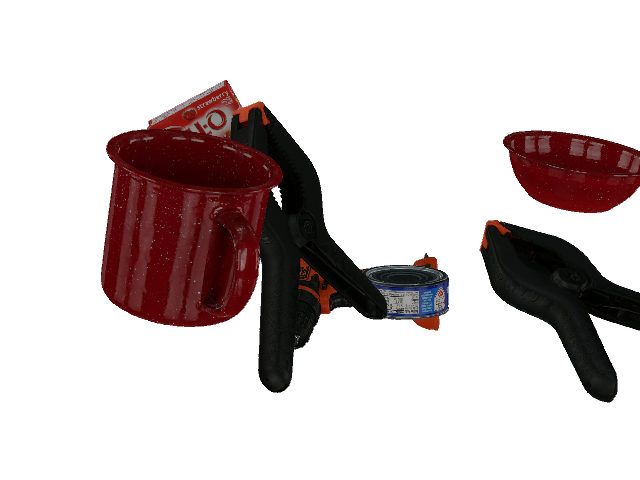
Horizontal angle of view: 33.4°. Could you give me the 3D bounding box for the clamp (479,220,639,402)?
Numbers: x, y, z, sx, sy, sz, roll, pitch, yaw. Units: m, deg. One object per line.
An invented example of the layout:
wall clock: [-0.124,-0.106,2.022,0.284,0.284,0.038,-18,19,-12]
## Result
clamp: [0.187,0.039,0.756,0.120,0.039,0.172,-9,43,-32]

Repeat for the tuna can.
tuna can: [0.079,0.048,1.012,0.086,0.034,0.086,0,11,0]

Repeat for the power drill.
power drill: [0.044,0.068,1.237,0.188,0.057,0.184,0,27,7]

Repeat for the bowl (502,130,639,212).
bowl: [0.271,-0.070,1.139,0.162,0.055,0.162,6,21,-2]

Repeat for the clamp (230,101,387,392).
clamp: [-0.016,-0.004,0.826,0.036,0.210,0.164,-14,2,35]

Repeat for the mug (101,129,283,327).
mug: [-0.066,-0.002,0.563,0.093,0.081,0.117,-5,27,-36]

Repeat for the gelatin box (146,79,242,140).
gelatin box: [-0.111,-0.100,1.025,0.089,0.073,0.030,-27,20,4]
